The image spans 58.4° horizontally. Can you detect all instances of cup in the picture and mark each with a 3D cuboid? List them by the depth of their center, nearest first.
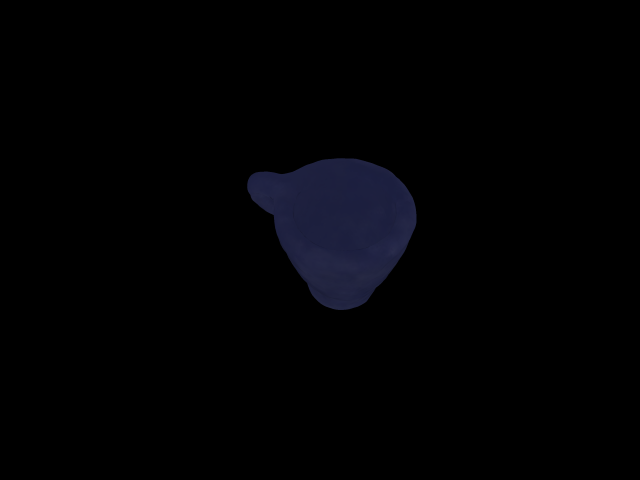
[{"bbox_3d":[0.004,0.001,0.400,0.117,0.095,0.092,21,56,15],"label":"cup"}]
